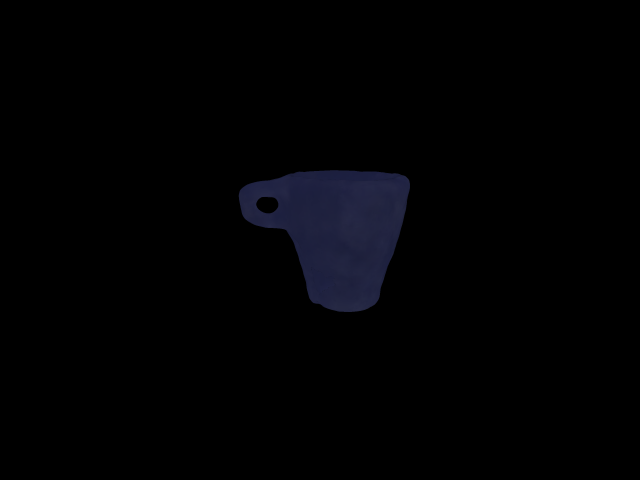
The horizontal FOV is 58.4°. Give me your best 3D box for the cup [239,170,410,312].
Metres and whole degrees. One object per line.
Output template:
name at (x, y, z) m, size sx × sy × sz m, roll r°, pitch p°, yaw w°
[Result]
cup at (0.004, 0.001, 0.400) m, size 0.118 × 0.095 × 0.091 m, roll -2°, pitch 11°, yaw -11°
